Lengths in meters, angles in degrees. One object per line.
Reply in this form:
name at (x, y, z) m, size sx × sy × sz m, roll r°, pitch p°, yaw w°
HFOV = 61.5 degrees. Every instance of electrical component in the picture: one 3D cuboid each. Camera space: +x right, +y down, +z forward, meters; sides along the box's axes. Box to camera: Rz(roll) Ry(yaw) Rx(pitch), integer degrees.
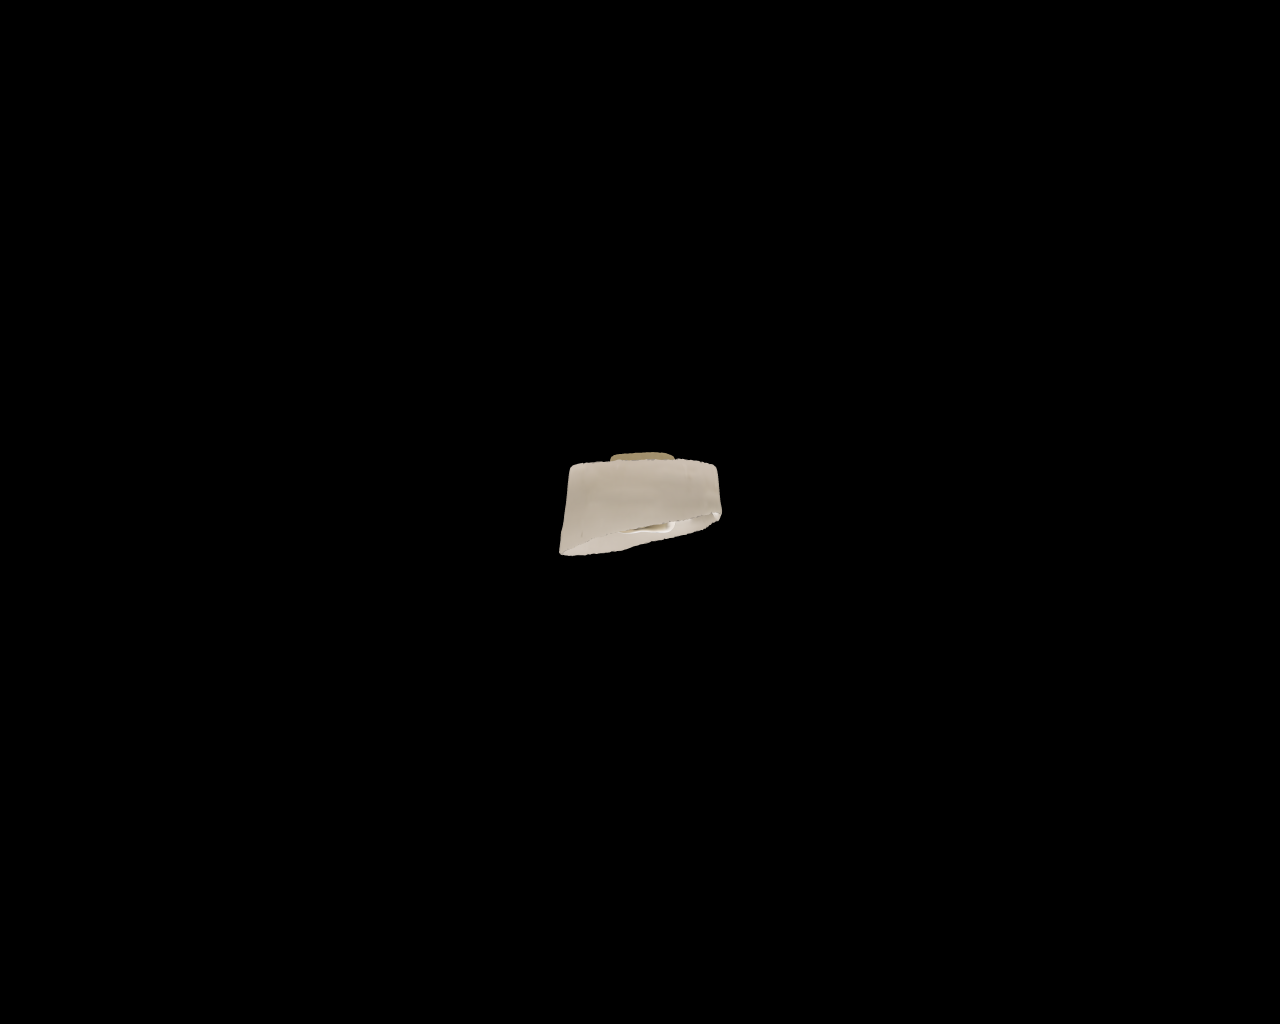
electrical component at (0.001, -0.003, 0.650) m, size 0.099 × 0.064 × 0.099 m, roll 0°, pitch -5°, yaw 0°
